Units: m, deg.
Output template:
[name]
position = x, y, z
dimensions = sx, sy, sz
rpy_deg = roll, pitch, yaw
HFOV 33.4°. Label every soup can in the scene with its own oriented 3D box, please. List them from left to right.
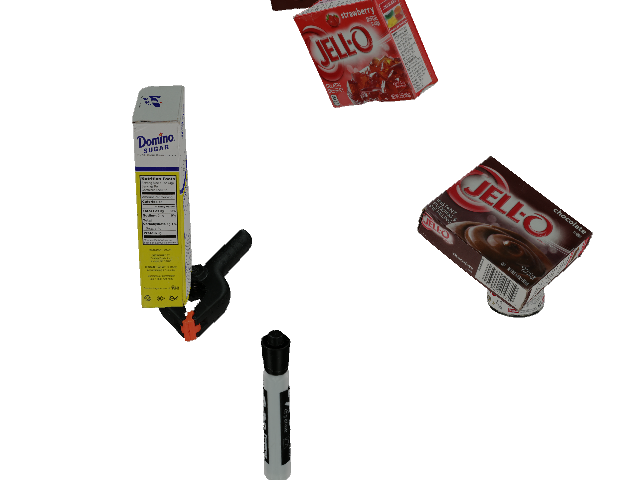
[soup can]
position = 0.226, 0.028, 1.217
dimensions = 0.068, 0.102, 0.068
rpy_deg = -2, 30, 1

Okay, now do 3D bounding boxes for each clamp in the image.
[clamp]
position = -0.128, 0.041, 1.171
dimensions = 0.120, 0.039, 0.171
rpy_deg = -13, 40, -2

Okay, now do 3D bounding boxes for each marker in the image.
[marker]
position = -0.029, 0.111, 0.711
dimensions = 0.020, 0.121, 0.020
rpy_deg = 1, 32, -1

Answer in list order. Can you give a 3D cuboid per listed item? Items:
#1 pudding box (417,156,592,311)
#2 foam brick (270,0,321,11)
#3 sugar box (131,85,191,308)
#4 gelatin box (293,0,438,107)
[pudding box]
position = 0.151, -0.007, 0.880
dimensions = 0.089, 0.113, 0.039
rpy_deg = -37, -22, -29
[foam brick]
position = -0.022, -0.252, 0.950
dimensions = 0.053, 0.051, 0.078
rpy_deg = -4, -41, 9
[sugar box]
position = -0.138, -0.038, 0.936
dimensions = 0.048, 0.176, 0.093
rpy_deg = -3, 26, -3
[gelatin box]
position = 0.029, -0.132, 0.733
dimensions = 0.030, 0.073, 0.089
rpy_deg = -39, 25, -31
